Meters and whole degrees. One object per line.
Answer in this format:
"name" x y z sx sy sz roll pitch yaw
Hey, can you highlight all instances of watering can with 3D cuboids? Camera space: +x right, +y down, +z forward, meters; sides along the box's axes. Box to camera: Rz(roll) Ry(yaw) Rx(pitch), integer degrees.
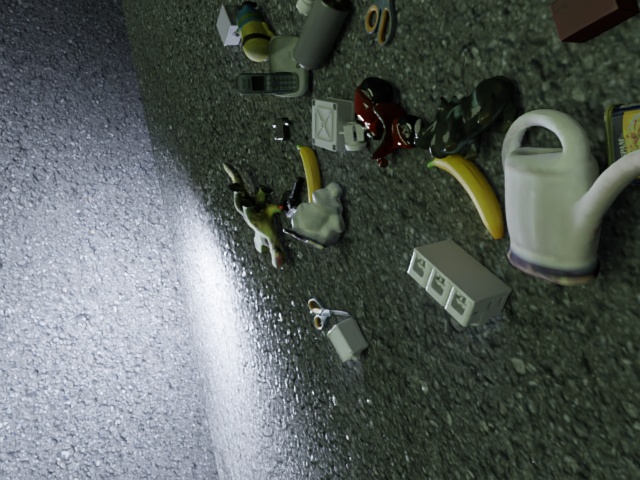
"watering can" 0.303 -0.045 0.634 0.104 0.221 0.352 -9 17 0

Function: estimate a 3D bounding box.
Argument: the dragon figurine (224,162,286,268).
"dragon figurine" -0.206 -0.059 1.610 0.123 0.237 0.418 -17 41 -23

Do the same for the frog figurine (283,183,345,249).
"frog figurine" 0.004 -0.063 1.256 0.138 0.160 0.121 21 -7 42
